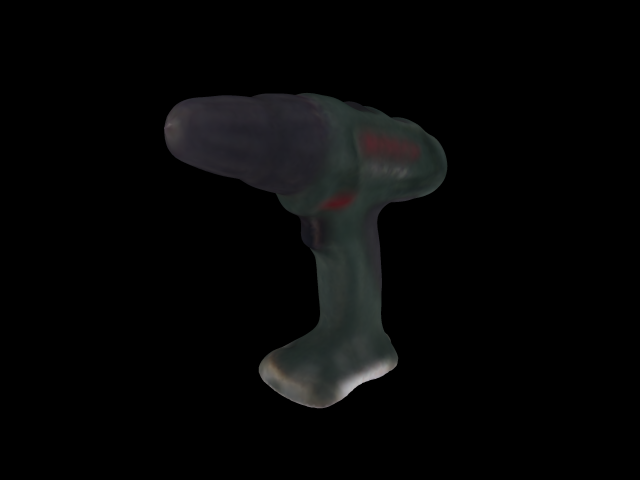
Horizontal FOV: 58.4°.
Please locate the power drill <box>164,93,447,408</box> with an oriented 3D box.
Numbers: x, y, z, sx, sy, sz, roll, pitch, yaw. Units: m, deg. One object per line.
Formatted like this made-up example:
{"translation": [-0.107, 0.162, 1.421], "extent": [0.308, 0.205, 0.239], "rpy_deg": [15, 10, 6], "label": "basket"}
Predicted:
{"translation": [0.004, 0.001, 0.400], "extent": [0.075, 0.208, 0.230], "rpy_deg": [18, 26, 41], "label": "power drill"}
